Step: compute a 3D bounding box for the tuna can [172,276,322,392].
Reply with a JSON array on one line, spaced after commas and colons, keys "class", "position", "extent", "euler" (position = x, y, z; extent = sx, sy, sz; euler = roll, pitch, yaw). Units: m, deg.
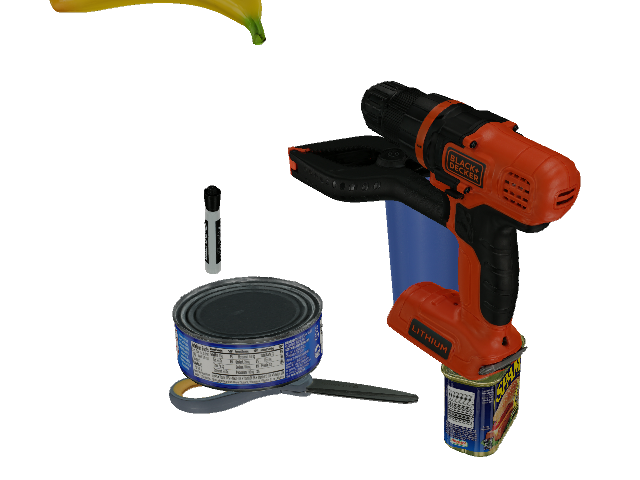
[{"class": "tuna can", "position": [-0.041, 0.053, 0.613], "extent": [0.086, 0.034, 0.086], "euler": [-2, 21, 1]}]

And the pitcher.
[{"class": "pitcher", "position": [0.150, -0.011, 1.293], "extent": [0.149, 0.243, 0.145], "euler": [0, 23, 7]}]

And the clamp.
[{"class": "clamp", "position": [0.074, -0.065, 0.950], "extent": [0.210, 0.036, 0.164], "euler": [12, 35, 26]}]

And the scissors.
[{"class": "scissors", "position": [-0.034, 0.118, 0.823], "extent": [0.202, 0.016, 0.096], "euler": [12, 32, 37]}]

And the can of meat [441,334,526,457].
[{"class": "can of meat", "position": [0.153, 0.142, 1.008], "extent": [0.058, 0.084, 0.101], "euler": [11, 28, 26]}]

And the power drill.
[{"class": "power drill", "position": [0.092, -0.008, 0.764], "extent": [0.057, 0.188, 0.185], "euler": [-22, 39, -33]}]

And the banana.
[{"class": "banana", "position": [-0.130, -0.210, 0.899], "extent": [0.198, 0.069, 0.037], "euler": [11, -41, 16]}]

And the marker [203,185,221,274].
[{"class": "marker", "position": [-0.121, -0.012, 1.199], "extent": [0.020, 0.121, 0.020], "euler": [3, 41, -2]}]
